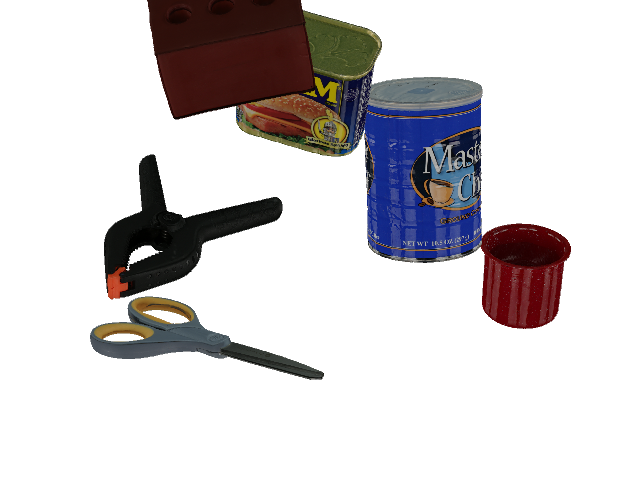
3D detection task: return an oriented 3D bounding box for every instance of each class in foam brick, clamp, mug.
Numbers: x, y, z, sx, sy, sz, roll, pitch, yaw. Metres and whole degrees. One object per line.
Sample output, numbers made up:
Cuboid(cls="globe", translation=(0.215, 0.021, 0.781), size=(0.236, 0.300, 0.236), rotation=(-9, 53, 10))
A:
Cuboid(cls="foam brick", translation=(-0.046, -0.105, 0.552), size=(0.078, 0.053, 0.051), rotation=(-12, -32, 1))
Cuboid(cls="clamp", translation=(-0.157, -0.015, 1.058), size=(0.165, 0.036, 0.209), rotation=(23, 40, 21))
Cuboid(cls="mug", translation=(0.211, 0.033, 1.137), size=(0.093, 0.081, 0.117), rotation=(-6, 30, -8))

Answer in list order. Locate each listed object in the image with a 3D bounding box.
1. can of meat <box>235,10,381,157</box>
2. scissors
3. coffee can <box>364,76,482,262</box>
Cuboid(cls="can of meat", translation=(-0.012, -0.114, 0.776), size=(0.102, 0.057, 0.084), rotation=(18, -40, 9))
Cuboid(cls="scissors", translation=(-0.098, 0.083, 0.800), size=(0.096, 0.016, 0.202), rotation=(-20, 27, -35))
Cuboid(cls="coffee can", translation=(0.090, -0.064, 0.933), size=(0.103, 0.140, 0.103), rotation=(-3, 20, 1))
